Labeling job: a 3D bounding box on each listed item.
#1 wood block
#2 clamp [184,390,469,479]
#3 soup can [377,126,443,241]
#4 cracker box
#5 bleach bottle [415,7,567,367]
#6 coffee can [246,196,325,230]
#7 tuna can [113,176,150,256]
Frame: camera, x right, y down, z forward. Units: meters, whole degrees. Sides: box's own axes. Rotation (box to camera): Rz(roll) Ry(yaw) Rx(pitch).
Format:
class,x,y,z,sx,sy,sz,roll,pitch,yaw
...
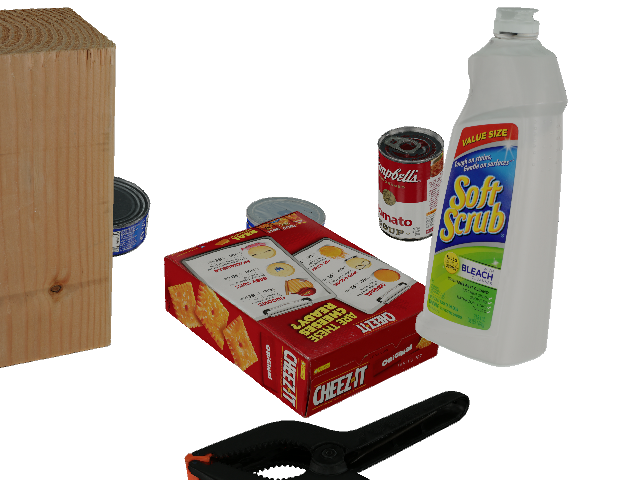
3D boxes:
class,x,y,z,sx,sy,sz,roll,pitch,yaw
wood block,-0.187,-0.034,0.676,0.090,0.206,0.090,-10,31,-30
clamp,0.013,0.156,0.747,0.210,0.036,0.164,2,29,10
soup can,0.094,-0.059,1.117,0.068,0.102,0.068,-2,37,1
cracker box,-0.019,0.061,0.985,0.163,0.072,0.214,-20,36,-36
bleach bottle,0.126,-0.041,0.775,0.067,0.251,0.103,-12,21,-38
coffee can,-0.050,0.026,1.406,0.103,0.140,0.103,5,26,-2
tuna can,-0.192,-0.022,0.929,0.086,0.034,0.086,8,33,-5
